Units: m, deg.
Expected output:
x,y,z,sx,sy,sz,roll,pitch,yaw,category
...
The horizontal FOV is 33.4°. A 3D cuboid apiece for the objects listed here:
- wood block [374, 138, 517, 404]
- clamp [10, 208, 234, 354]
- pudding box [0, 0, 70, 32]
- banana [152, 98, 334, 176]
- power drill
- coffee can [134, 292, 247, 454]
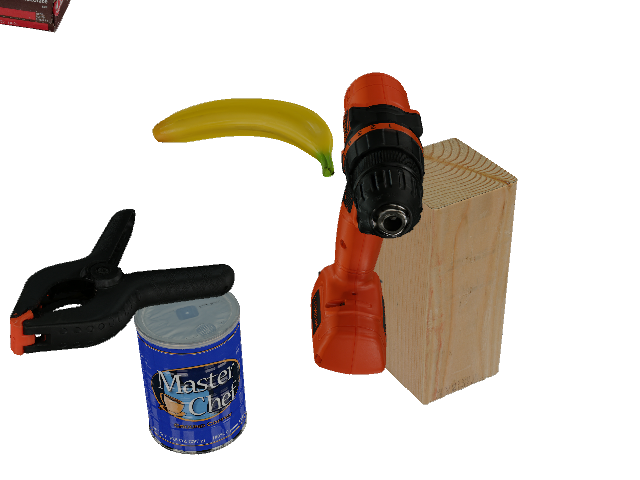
x,y,z,sx,sy,sz,roll,pitch,yaw,category
0.104,0.028,0.938,0.090,0.206,0.091,-19,37,-25,wood block
-0.162,0.028,0.784,0.171,0.039,0.120,-21,38,-40,clamp
-0.250,-0.217,0.876,0.090,0.039,0.113,8,36,-4,pudding box
-0.066,-0.110,1.032,0.198,0.037,0.069,12,46,23,banana
0.033,-0.002,0.736,0.057,0.188,0.184,8,32,-4,power drill
-0.128,0.127,1.069,0.103,0.140,0.103,-1,32,0,coffee can
